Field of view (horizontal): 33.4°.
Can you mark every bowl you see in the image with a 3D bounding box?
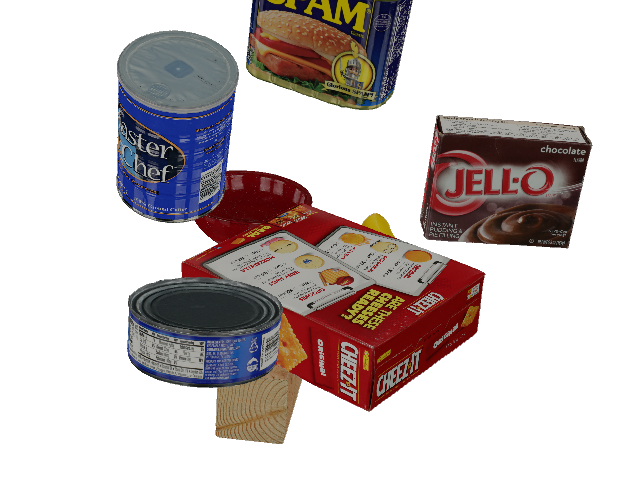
[{"bbox_3d":[-0.093,-0.032,1.320,0.162,0.055,0.162,4,25,-2],"label":"bowl"}]

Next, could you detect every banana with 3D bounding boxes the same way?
[{"bbox_3d":[0.088,0.017,1.181,0.069,0.037,0.198,2,23,-34],"label":"banana"}]

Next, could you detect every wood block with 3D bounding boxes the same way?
[{"bbox_3d":[-0.076,0.184,1.435,0.091,0.090,0.206,5,16,4],"label":"wood block"}]

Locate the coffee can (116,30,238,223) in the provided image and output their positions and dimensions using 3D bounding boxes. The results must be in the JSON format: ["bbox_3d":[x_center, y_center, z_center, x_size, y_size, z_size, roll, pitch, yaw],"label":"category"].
[{"bbox_3d":[-0.130,-0.100,0.952,0.102,0.103,0.140,0,-42,-11],"label":"coffee can"}]

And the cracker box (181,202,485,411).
[{"bbox_3d":[0.009,0.051,0.938,0.214,0.072,0.163,22,34,34],"label":"cracker box"}]

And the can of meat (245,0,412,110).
[{"bbox_3d":[0.005,-0.137,0.664,0.102,0.084,0.057,21,39,15],"label":"can of meat"}]

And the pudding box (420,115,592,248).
[{"bbox_3d":[0.136,-0.044,0.795,0.113,0.090,0.039,2,33,-3],"label":"pudding box"}]

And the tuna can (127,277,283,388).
[{"bbox_3d":[-0.065,0.050,0.595,0.086,0.034,0.086,5,17,-2],"label":"tuna can"}]
